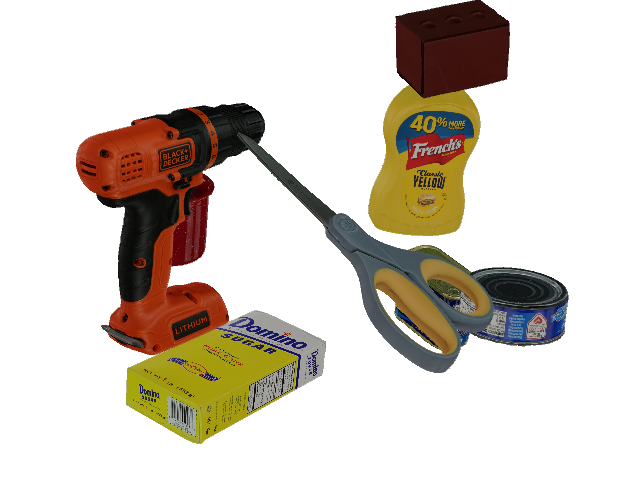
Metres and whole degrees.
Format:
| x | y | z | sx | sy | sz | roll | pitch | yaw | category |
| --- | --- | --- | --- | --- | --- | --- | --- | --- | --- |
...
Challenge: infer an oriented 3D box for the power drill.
| x | y | z | sx | sy | sz | roll | pitch | yaw | category |
| --- | --- | --- | --- | --- | --- | --- | --- | --- | --- |
| -0.114 | -0.014 | 0.870 | 0.057 | 0.188 | 0.184 | 17 | 26 | 38 | power drill |

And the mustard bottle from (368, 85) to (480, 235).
| x | y | z | sx | sy | sz | roll | pitch | yaw | category |
| --- | --- | --- | --- | --- | --- | --- | --- | --- | --- |
| 0.109 | -0.100 | 1.067 | 0.096 | 0.192 | 0.058 | 3 | 27 | -11 | mustard bottle |

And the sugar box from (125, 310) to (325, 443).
| x | y | z | sx | sy | sz | roll | pitch | yaw | category |
| --- | --- | --- | --- | --- | --- | --- | --- | --- | --- |
| -0.084 | 0.121 | 0.988 | 0.093 | 0.048 | 0.175 | 22 | 30 | 32 | sugar box |

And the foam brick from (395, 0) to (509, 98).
| x | y | z | sx | sy | sz | roll | pitch | yaw | category |
| --- | --- | --- | --- | --- | --- | --- | --- | --- | --- |
| 0.105 | -0.154 | 0.854 | 0.078 | 0.051 | 0.053 | -15 | 36 | -15 | foam brick |

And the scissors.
| x | y | z | sx | sy | sz | roll | pitch | yaw | category |
| --- | --- | --- | --- | --- | --- | --- | --- | --- | --- |
| 0.033 | -0.002 | 0.657 | 0.096 | 0.202 | 0.016 | -8 | -40 | -38 | scissors |

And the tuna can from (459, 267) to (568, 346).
| x | y | z | sx | sy | sz | roll | pitch | yaw | category |
| --- | --- | --- | --- | --- | --- | --- | --- | --- | --- |
| 0.154 | 0.051 | 0.853 | 0.086 | 0.034 | 0.086 | 2 | 20 | -1 | tuna can |

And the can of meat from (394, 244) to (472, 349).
| x | y | z | sx | sy | sz | roll | pitch | yaw | category |
| --- | --- | --- | --- | --- | --- | --- | --- | --- | --- |
| 0.135 | 0.068 | 1.245 | 0.057 | 0.084 | 0.102 | -19 | 41 | -33 | can of meat |

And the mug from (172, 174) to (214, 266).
| x | y | z | sx | sy | sz | roll | pitch | yaw | category |
| --- | --- | --- | --- | --- | --- | --- | --- | --- | --- |
| -0.167 | -0.030 | 1.158 | 0.093 | 0.081 | 0.117 | -6 | 30 | -22 | mug |
